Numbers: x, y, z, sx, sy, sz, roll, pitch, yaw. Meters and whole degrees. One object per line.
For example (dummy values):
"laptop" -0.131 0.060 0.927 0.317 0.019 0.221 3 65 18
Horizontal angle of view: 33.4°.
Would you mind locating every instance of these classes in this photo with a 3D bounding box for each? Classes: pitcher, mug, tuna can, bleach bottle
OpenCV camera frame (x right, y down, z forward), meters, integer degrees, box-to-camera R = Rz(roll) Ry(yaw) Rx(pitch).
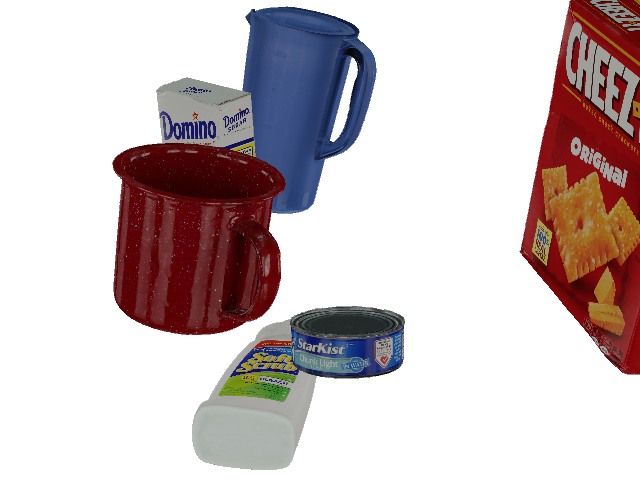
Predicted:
"pitcher" -0.031 -0.157 1.315 0.144 0.243 0.149 5 23 -16
"mug" -0.062 0.004 0.580 0.093 0.081 0.117 -13 30 -43
"tuna can" 0.020 0.075 0.798 0.086 0.034 0.086 -1 10 0
"bleach bottle" -0.057 0.145 1.112 0.102 0.068 0.250 6 20 5

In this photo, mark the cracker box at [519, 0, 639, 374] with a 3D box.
"cracker box" 0.215 -0.040 0.738 0.072 0.214 0.164 -7 34 -15

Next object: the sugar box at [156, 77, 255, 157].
"sugar box" -0.101 -0.055 0.987 0.093 0.176 0.048 19 35 41
